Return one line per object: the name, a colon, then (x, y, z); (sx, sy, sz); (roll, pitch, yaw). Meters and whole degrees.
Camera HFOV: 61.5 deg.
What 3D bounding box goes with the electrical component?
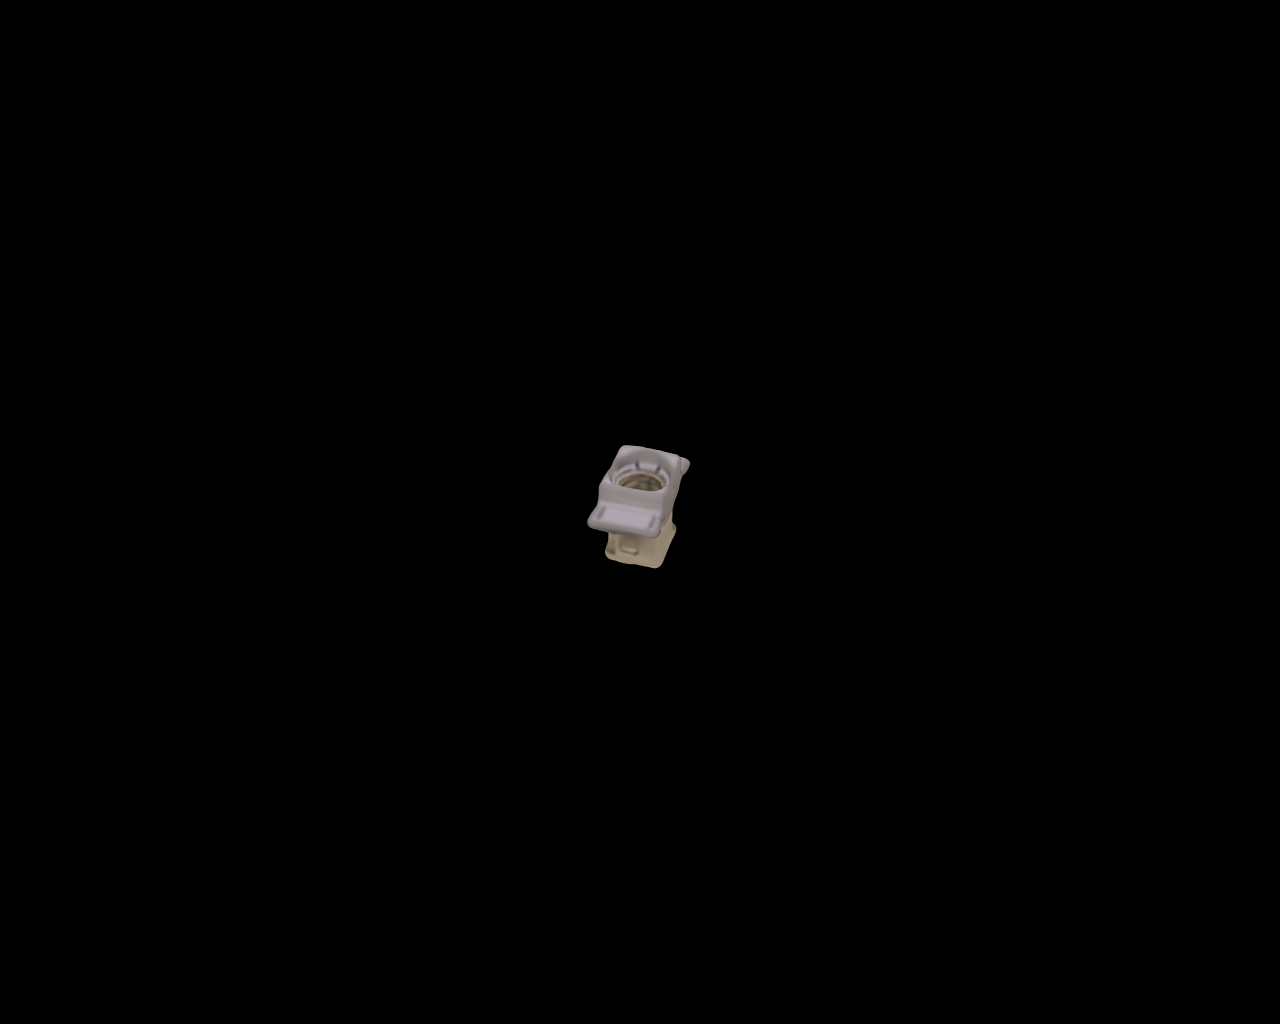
electrical component: (0.001, -0.003, 0.650); (0.042, 0.063, 0.081); (11, 39, 14)
